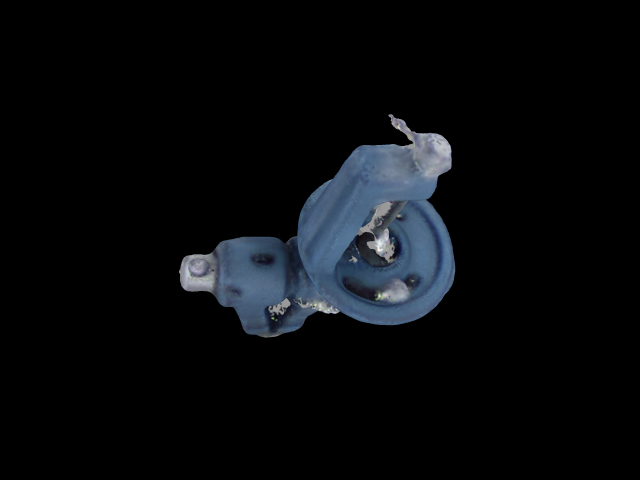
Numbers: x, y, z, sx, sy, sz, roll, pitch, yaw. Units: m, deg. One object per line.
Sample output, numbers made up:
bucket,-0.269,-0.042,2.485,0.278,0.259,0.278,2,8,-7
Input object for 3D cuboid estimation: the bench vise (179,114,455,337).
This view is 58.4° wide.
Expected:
bench vise,0.009,0.011,0.396,0.207,0.220,0.121,-24,68,-10
